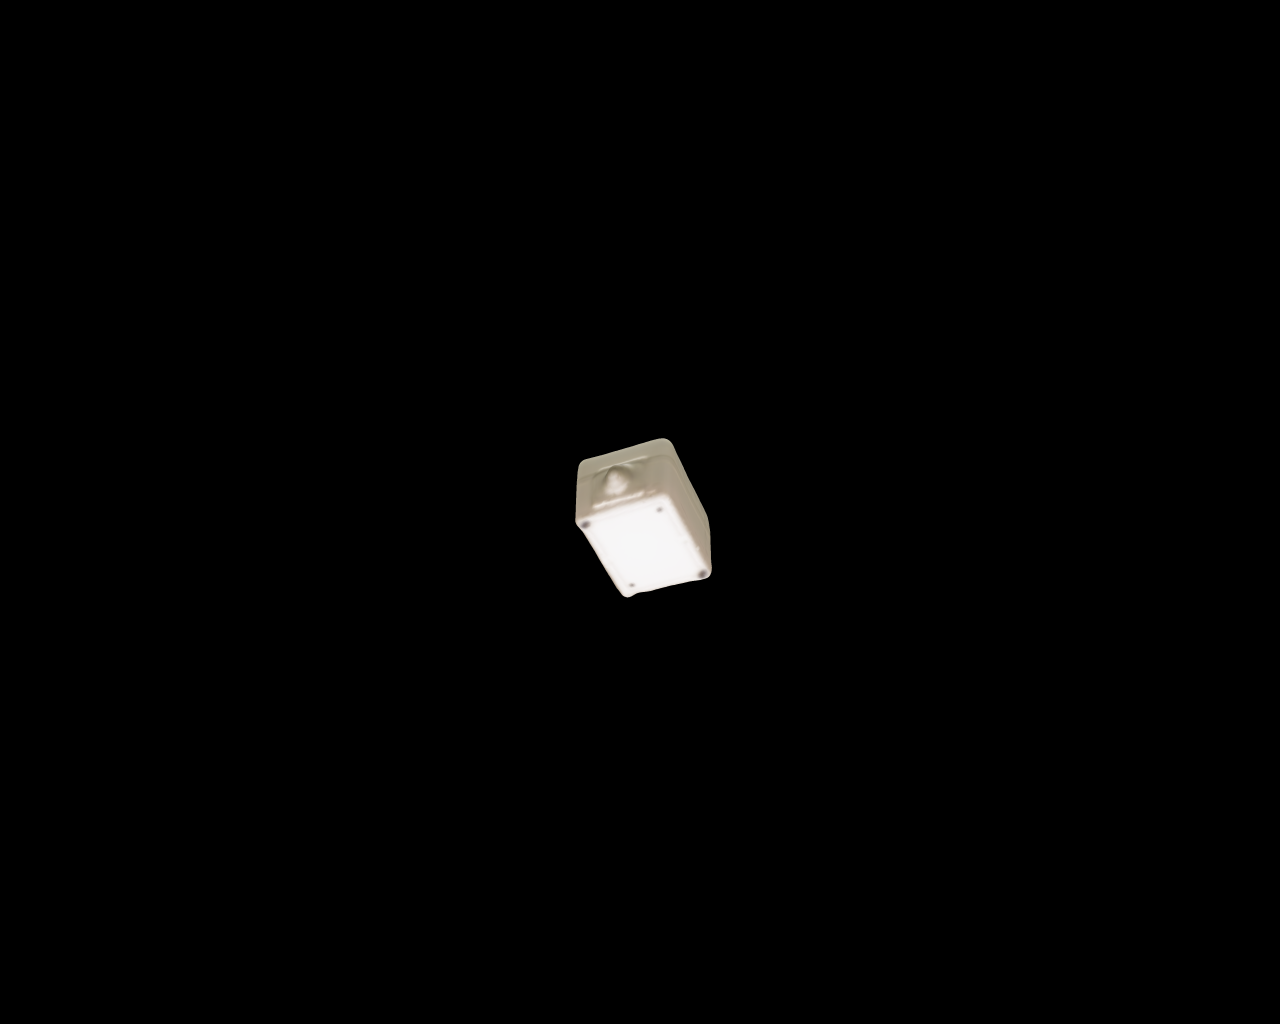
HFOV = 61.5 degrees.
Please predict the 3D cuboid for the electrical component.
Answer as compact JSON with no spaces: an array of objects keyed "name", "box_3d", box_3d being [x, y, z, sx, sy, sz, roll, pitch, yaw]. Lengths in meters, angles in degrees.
[{"name":"electrical component","box_3d":[0.001,-0.003,0.650,0.062,0.061,0.096,-15,-46,15]}]
